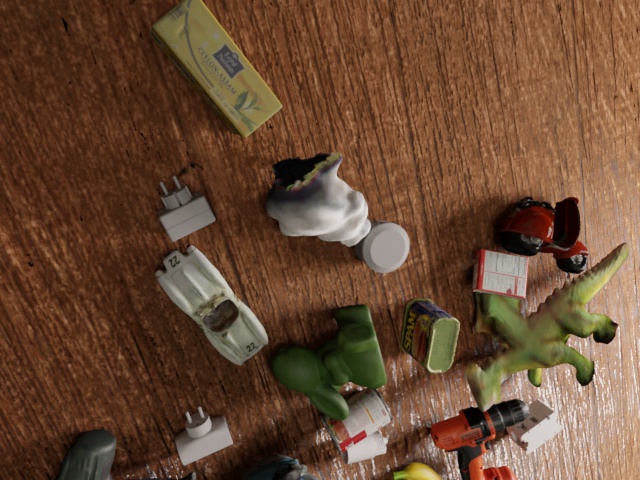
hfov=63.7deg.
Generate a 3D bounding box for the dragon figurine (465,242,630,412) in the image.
[{"bbox_3d":[0.397,0.131,0.940,0.241,0.122,0.413,32,81,-15],"label":"dragon figurine"}]

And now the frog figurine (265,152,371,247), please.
[{"bbox_3d":[0.002,-0.037,0.745,0.136,0.125,0.156,-18,122,19],"label":"frog figurine"}]
